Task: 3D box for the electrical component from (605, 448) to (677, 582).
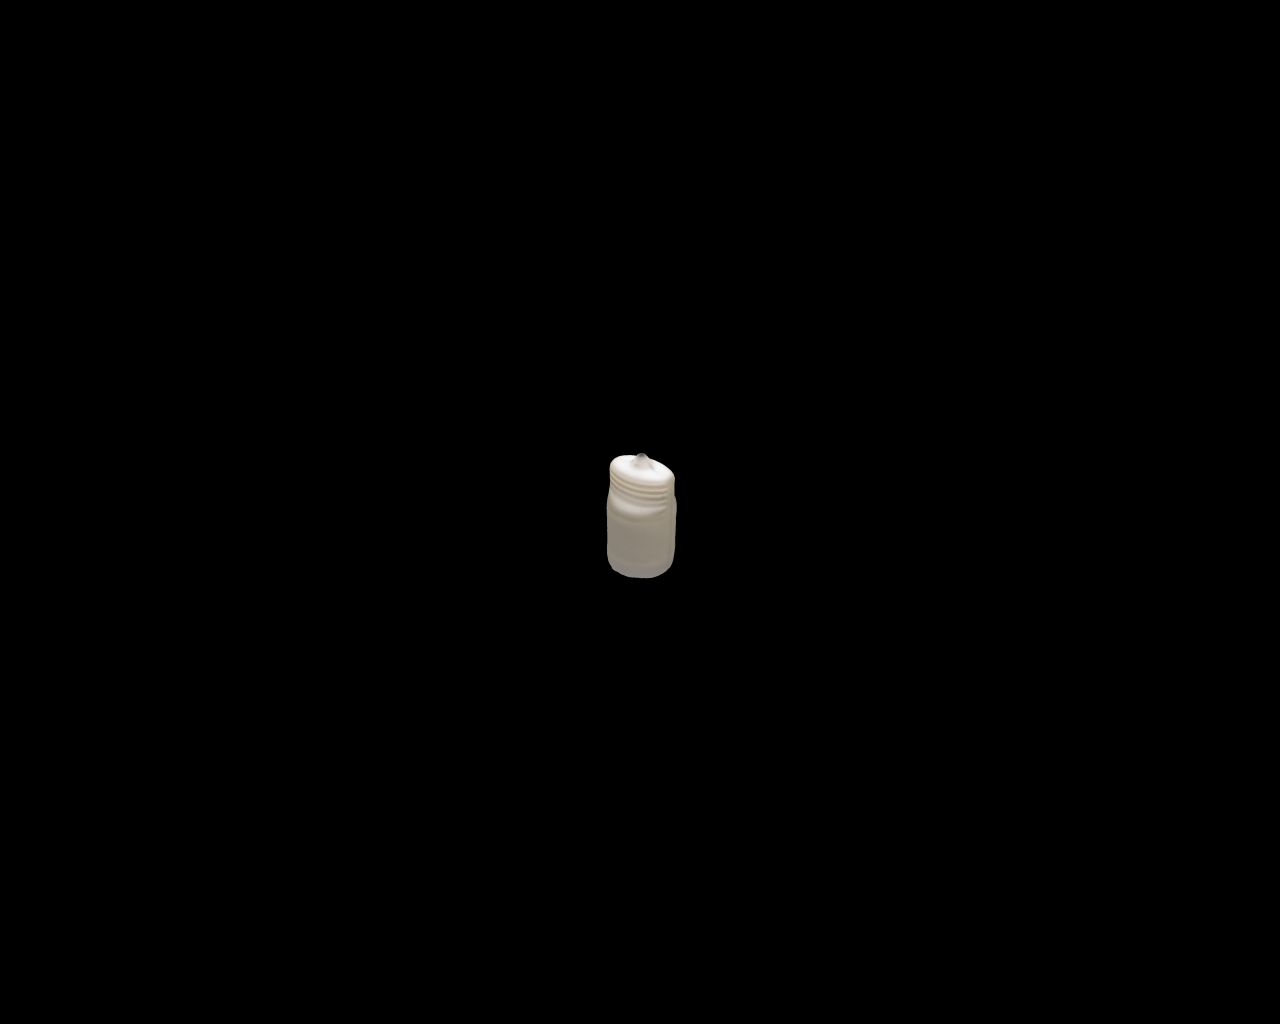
[{"bbox_3d":[0.001,-0.003,0.650,0.043,0.080,0.043,0,36,0],"label":"electrical component"}]
